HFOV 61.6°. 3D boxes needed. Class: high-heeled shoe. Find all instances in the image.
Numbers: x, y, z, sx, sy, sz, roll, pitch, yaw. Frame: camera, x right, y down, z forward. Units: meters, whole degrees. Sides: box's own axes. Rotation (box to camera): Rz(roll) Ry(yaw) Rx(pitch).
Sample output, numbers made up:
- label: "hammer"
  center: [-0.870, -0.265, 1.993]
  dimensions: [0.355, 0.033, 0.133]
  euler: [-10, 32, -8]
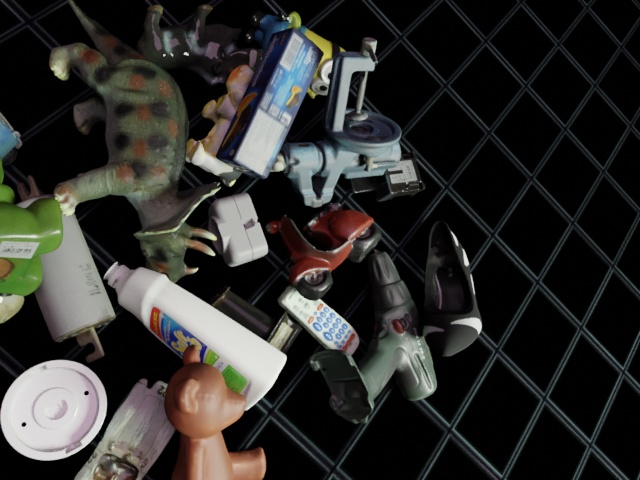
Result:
- label: "high-heeled shoe"
  center: [0.192, 0.064, 0.817]
  dimensions: [0.086, 0.249, 0.145]
  euler: [-9, 104, 16]

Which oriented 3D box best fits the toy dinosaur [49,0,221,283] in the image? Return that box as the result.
- label: "toy dinosaur"
  center: [-0.233, -0.143, 0.694]
  dimensions: [0.192, 0.131, 0.404]
  euler: [-6, 85, -8]

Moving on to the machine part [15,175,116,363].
- label: "machine part"
  center: [-0.319, 0.034, 0.662]
  dimensions: [0.079, 0.079, 0.243]
  euler: [-21, 84, -26]

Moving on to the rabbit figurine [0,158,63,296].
- label: "rabbit figurine"
  center: [-0.380, -0.030, 0.572]
  dimensions: [0.159, 0.121, 0.170]
  euler: [-5, 51, -44]

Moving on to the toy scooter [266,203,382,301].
- label: "toy scooter"
  center: [-0.002, -0.002, 0.809]
  dimensions: [0.135, 0.075, 0.184]
  euler: [41, 54, 15]

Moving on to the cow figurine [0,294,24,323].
- label: "cow figurine"
  center: [-0.430, 0.103, 0.597]
  dimensions: [0.195, 0.085, 0.127]
  euler: [-39, 87, -27]

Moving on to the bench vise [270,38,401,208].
- label: "bench vise"
  center: [0.028, -0.171, 0.781]
  dimensions: [0.224, 0.240, 0.129]
  euler: [-1, 37, -15]

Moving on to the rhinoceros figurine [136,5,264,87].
- label: "rhinoceros figurine"
  center: [-0.177, -0.287, 0.810]
  dimensions: [0.190, 0.073, 0.112]
  euler: [-3, 76, -23]

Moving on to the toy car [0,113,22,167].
- label: "toy car"
  center: [-0.447, -0.114, 0.634]
  dimensions: [0.162, 0.103, 0.109]
  euler: [-36, 93, -25]

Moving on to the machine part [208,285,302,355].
- label: "machine part"
  center: [-0.096, 0.117, 0.759]
  dimensions: [0.139, 0.039, 0.084]
  euler: [34, 74, -14]

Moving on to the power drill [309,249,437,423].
- label: "power drill"
  center: [0.078, 0.147, 0.782]
  dimensions: [0.207, 0.086, 0.232]
  euler: [-28, 96, -53]

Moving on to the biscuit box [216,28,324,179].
- label: "biscuit box"
  center: [-0.069, -0.188, 0.744]
  dimensions: [0.059, 0.063, 0.202]
  euler: [28, 83, -35]

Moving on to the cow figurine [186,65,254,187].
- label: "cow figurine"
  center: [-0.123, -0.167, 0.789]
  dimensions: [0.098, 0.068, 0.167]
  euler: [31, 82, -31]

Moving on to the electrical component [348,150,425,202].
- label: "electrical component"
  center: [0.110, -0.106, 0.899]
  dimensions: [0.119, 0.048, 0.075]
  euler: [-6, 78, -26]

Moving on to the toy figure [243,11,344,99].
- label: "toy figure"
  center: [-0.031, -0.310, 0.875]
  dimensions: [0.180, 0.082, 0.089]
  euler: [29, 68, -11]

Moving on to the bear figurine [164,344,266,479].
- label: "bear figurine"
  center: [-0.121, 0.232, 0.645]
  dimensions: [0.132, 0.120, 0.195]
  euler: [5, 105, -10]

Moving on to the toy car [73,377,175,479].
- label: "toy car"
  center: [-0.239, 0.265, 0.646]
  dimensions: [0.073, 0.056, 0.202]
  euler: [34, 66, -12]
